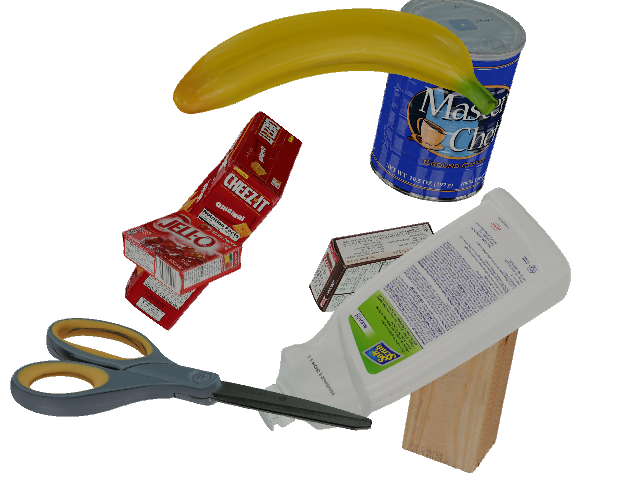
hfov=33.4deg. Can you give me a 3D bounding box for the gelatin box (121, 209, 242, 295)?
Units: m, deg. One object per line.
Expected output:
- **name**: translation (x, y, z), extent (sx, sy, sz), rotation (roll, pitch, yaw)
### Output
- **gelatin box**: translation (-0.128, 0.008, 0.986), extent (0.073, 0.030, 0.089), rotation (-24, 41, -39)

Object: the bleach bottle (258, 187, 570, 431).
- **bleach bottle**: translation (0.060, 0.061, 0.801), extent (0.250, 0.103, 0.068), rotation (-29, -31, -14)

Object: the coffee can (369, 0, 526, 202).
- **coffee can**: translation (0.104, -0.118, 0.892), extent (0.102, 0.140, 0.103), rotation (7, 36, -5)

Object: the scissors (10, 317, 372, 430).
- **scissors**: translation (-0.082, 0.085, 0.576), extent (0.202, 0.016, 0.096), rotation (18, 29, 29)

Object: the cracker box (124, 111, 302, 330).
- **cracker box**: translation (-0.119, -0.026, 1.188), extent (0.072, 0.214, 0.164), rotation (37, 24, -10)

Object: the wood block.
- **wood block**: translation (0.162, 0.142, 1.205), extent (0.090, 0.206, 0.090), rotation (16, 22, 23)

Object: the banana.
- **banana**: translation (0.009, -0.109, 0.640), extent (0.197, 0.069, 0.037), rotation (-3, -37, -12)

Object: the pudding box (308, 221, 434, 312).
- **pudding box**: translation (0.054, 0.027, 1.080), extent (0.113, 0.039, 0.090), rotation (-12, -31, -25)
